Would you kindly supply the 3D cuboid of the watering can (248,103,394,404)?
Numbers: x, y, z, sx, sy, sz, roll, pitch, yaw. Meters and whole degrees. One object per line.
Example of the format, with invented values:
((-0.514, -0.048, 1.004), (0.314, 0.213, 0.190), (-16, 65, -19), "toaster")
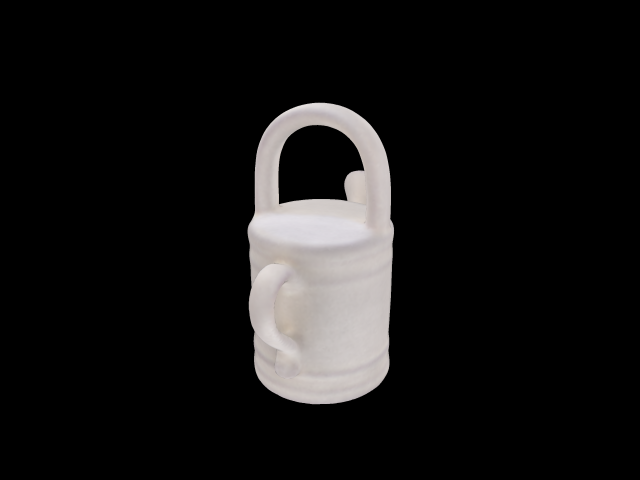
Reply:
((0.002, 0.001, 0.401), (0.101, 0.194, 0.173), (1, 22, 3), "watering can")
